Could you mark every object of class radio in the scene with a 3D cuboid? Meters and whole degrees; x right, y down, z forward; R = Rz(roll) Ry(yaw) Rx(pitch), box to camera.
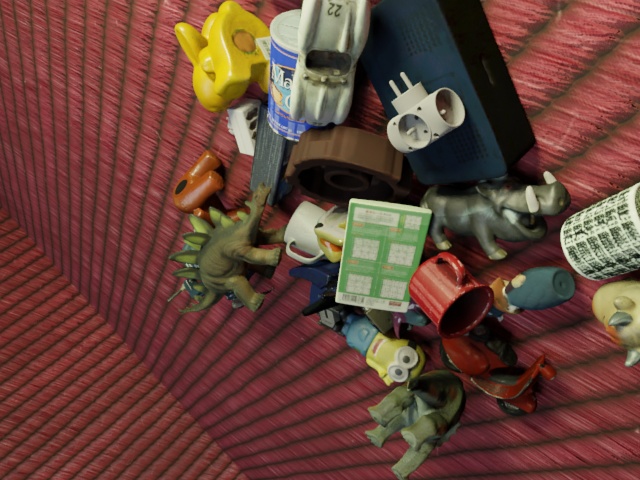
[{"bbox_3d":[0.137,-0.178,0.618,0.131,0.073,0.229,-7,117,52],"label":"radio"}]

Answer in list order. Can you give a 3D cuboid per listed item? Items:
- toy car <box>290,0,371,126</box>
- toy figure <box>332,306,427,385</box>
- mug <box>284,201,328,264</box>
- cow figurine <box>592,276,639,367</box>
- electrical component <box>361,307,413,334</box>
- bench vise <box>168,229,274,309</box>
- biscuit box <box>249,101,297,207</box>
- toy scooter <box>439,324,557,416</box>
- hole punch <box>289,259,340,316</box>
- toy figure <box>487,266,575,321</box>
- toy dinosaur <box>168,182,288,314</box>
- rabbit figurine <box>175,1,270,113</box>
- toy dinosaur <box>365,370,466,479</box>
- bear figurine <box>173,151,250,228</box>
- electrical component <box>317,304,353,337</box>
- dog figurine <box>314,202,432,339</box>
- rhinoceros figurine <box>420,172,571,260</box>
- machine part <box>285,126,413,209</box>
[{"bbox_3d":[0.008,-0.200,0.605,0.073,0.056,0.201,5,148,-6],"label":"toy car"},{"bbox_3d":[0.114,0.190,0.998,0.180,0.089,0.082,32,122,24],"label":"toy figure"},{"bbox_3d":[-0.002,-0.003,0.925,0.107,0.109,0.080,25,138,11],"label":"mug"},{"bbox_3d":[0.379,0.070,0.542,0.195,0.127,0.085,-7,115,48],"label":"cow figurine"},{"bbox_3d":[0.120,0.120,0.942,0.102,0.078,0.045,55,170,1],"label":"electrical component"},{"bbox_3d":[-0.250,0.079,1.248,0.240,0.129,0.223,-38,85,39],"label":"bench vise"},{"bbox_3d":[-0.071,-0.145,0.894,0.063,0.059,0.202,38,144,13],"label":"biscuit box"},{"bbox_3d":[0.278,0.190,0.823,0.184,0.075,0.135,42,146,4],"label":"toy scooter"},{"bbox_3d":[0.021,0.068,0.950,0.116,0.142,0.092,-33,72,45],"label":"hole punch"},{"bbox_3d":[0.272,0.075,0.731,0.064,0.058,0.154,57,151,-1],"label":"toy figure"},{"bbox_3d":[-0.186,0.047,1.047,0.198,0.105,0.471,25,135,-4],"label":"toy dinosaur"},{"bbox_3d":[-0.152,-0.263,0.815,0.162,0.122,0.173,55,147,-1],"label":"rabbit figurine"},{"bbox_3d":[0.183,0.282,0.904,0.131,0.192,0.404,43,153,20],"label":"toy dinosaur"},{"bbox_3d":[-0.196,-0.062,1.090,0.132,0.120,0.195,-40,125,17],"label":"bear figurine"},{"bbox_3d":[0.026,0.127,1.069,0.075,0.048,0.119,23,140,31],"label":"electrical component"},{"bbox_3d":[0.101,0.051,0.857,0.192,0.108,0.219,9,133,41],"label":"dog figurine"},{"bbox_3d":[0.216,-0.039,0.674,0.190,0.073,0.112,2,114,50],"label":"rhinoceros figurine"},{"bbox_3d":[0.040,-0.095,0.737,0.179,0.056,0.179,11,165,3],"label":"machine part"}]
